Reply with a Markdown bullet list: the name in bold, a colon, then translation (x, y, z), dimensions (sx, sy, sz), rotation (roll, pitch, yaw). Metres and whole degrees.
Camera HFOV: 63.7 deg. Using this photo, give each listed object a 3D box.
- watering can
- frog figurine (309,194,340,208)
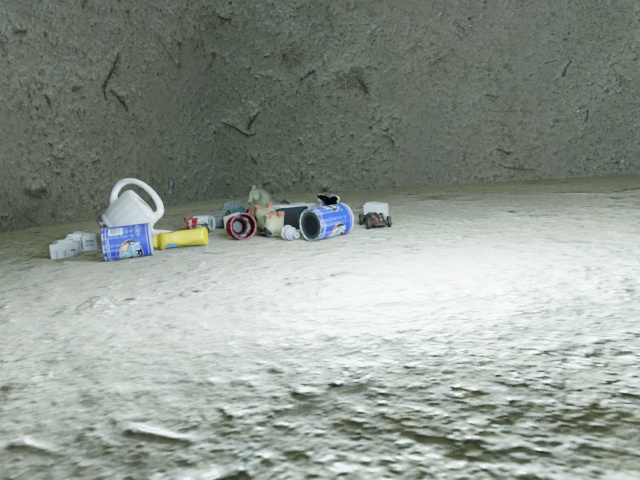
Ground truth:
- **watering can**: translation (-0.626, -0.056, 1.785), dimensions (0.224, 0.350, 0.103), rotation (-43, -12, 0)
- **frog figurine**: translation (0.006, -0.103, 2.039), dimensions (0.139, 0.124, 0.156), rotation (-24, -17, -45)
